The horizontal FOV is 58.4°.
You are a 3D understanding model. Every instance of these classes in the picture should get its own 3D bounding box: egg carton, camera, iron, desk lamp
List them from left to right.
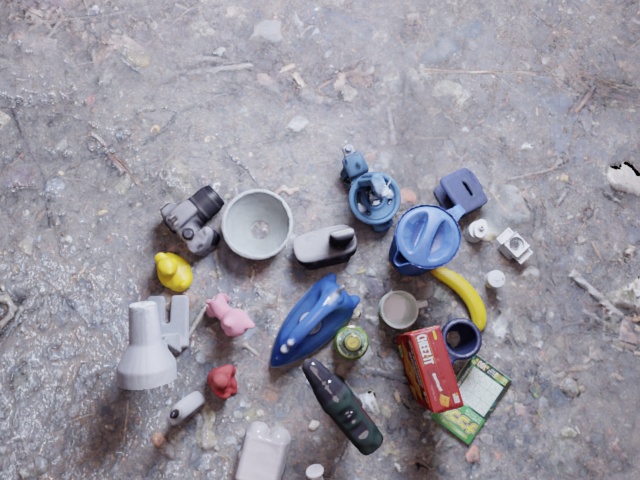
[{"bbox_3d":[-0.360,0.214,1.237,0.118,0.213,0.203,-2,80,0],"label":"desk lamp"},{"bbox_3d":[-0.284,-0.054,1.342,0.137,0.101,0.143,-42,82,-7],"label":"camera"},{"bbox_3d":[-0.128,0.482,1.262,0.107,0.069,0.150,13,80,2],"label":"egg carton"},{"bbox_3d":[-0.026,0.191,1.277,0.118,0.141,0.258,42,83,7],"label":"iron"}]

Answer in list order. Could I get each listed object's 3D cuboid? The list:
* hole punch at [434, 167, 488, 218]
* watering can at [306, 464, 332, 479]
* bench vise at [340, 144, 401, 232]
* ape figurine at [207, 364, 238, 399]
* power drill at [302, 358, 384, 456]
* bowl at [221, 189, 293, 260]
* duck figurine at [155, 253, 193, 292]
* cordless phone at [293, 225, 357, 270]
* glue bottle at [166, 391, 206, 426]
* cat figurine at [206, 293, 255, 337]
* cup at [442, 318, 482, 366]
[{"bbox_3d":[0.337,-0.115,1.357,0.101,0.091,0.108,-30,81,-5],"label":"hole punch"},{"bbox_3d":[0.005,0.559,1.185,0.101,0.194,0.173,-34,81,-5],"label":"watering can"},{"bbox_3d":[0.099,-0.124,1.294,0.121,0.220,0.207,-44,82,-7],"label":"bench vise"},{"bbox_3d":[-0.218,0.315,1.281,0.076,0.092,0.078,28,81,5],"label":"ape figurine"},{"bbox_3d":[0.041,0.345,1.216,0.075,0.208,0.229,-39,82,-6],"label":"power drill"},{"bbox_3d":[-0.145,-0.032,1.351,0.167,0.075,0.167,0,80,0],"label":"bowl"},{"bbox_3d":[-0.345,0.071,1.327,0.077,0.086,0.104,-39,82,-6],"label":"duck figurine"},{"bbox_3d":[0.012,0.005,1.289,0.147,0.185,0.094,-17,80,-3],"label":"cordless phone"},{"bbox_3d":[-0.296,0.368,1.230,0.037,0.173,0.078,43,83,8],"label":"glue bottle"},{"bbox_3d":[-0.206,0.174,1.293,0.127,0.118,0.067,38,82,7],"label":"cat figurine"},{"bbox_3d":[0.304,0.236,1.293,0.091,0.095,0.118,27,81,5],"label":"cup"}]
